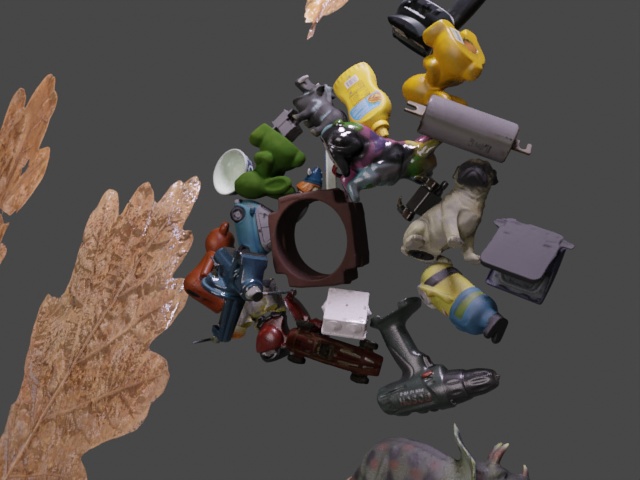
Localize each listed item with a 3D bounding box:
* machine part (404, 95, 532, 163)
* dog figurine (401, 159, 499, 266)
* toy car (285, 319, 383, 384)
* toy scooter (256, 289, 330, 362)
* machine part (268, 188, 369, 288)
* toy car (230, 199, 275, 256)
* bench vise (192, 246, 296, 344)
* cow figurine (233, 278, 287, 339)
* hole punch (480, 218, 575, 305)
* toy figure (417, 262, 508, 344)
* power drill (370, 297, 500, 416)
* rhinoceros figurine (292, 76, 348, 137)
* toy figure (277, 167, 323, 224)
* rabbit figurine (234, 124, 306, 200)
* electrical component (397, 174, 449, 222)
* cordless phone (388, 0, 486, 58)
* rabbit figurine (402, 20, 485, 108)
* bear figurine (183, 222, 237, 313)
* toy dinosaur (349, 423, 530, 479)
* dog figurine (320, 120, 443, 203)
[{"bbox_3d":[0.271,-0.205,0.992,0.243,0.079,0.079,23,93,7],"label":"machine part"},{"bbox_3d":[0.241,-0.056,1.022,0.173,0.121,0.190,1,64,34],"label":"dog figurine"},{"bbox_3d":[0.026,0.226,1.086,0.202,0.053,0.089,16,87,13],"label":"toy car"},{"bbox_3d":[-0.073,0.184,1.173,0.184,0.075,0.135,-22,87,24],"label":"toy scooter"},{"bbox_3d":[-0.002,-0.003,1.144,0.202,0.087,0.200,-6,92,30],"label":"machine part"},{"bbox_3d":[-0.144,-0.025,1.273,0.103,0.109,0.161,-14,79,13],"label":"toy car"},{"bbox_3d":[-0.188,0.127,1.173,0.224,0.129,0.240,30,108,43],"label":"bench vise"},{"bbox_3d":[-0.162,0.160,1.259,0.167,0.068,0.098,-35,55,20],"label":"cow figurine"},{"bbox_3d":[0.351,0.037,0.927,0.142,0.092,0.116,23,63,40],"label":"hole punch"},{"bbox_3d":[0.256,0.110,0.967,0.089,0.082,0.180,-38,44,-19],"label":"toy figure"},{"bbox_3d":[0.193,0.213,0.997,0.232,0.086,0.207,-34,69,27],"label":"power drill"},{"bbox_3d":[-0.006,-0.311,1.260,0.112,0.073,0.190,-47,57,18],"label":"rhinoceros figurine"},{"bbox_3d":[-0.040,-0.098,1.240,0.058,0.064,0.154,39,100,-3],"label":"toy figure"},{"bbox_3d":[-0.122,-0.159,1.281,0.159,0.121,0.170,39,87,14],"label":"rabbit figurine"},{"bbox_3d":[0.198,-0.083,1.055,0.045,0.078,0.102,46,114,32],"label":"electrical component"},{"bbox_3d":[0.249,-0.482,1.130,0.184,0.088,0.147,-45,56,5],"label":"cordless phone"},{"bbox_3d":[0.245,-0.322,1.080,0.173,0.122,0.162,-34,70,40],"label":"rabbit figurine"},{"bbox_3d":[-0.249,0.064,1.333,0.196,0.132,0.120,-61,11,-29],"label":"bear figurine"},{"bbox_3d":[0.156,0.417,0.950,0.405,0.131,0.192,-7,63,38],"label":"toy dinosaur"},{"bbox_3d":[0.131,-0.177,1.060,0.219,0.191,0.108,-26,17,-1],"label":"dog figurine"}]
